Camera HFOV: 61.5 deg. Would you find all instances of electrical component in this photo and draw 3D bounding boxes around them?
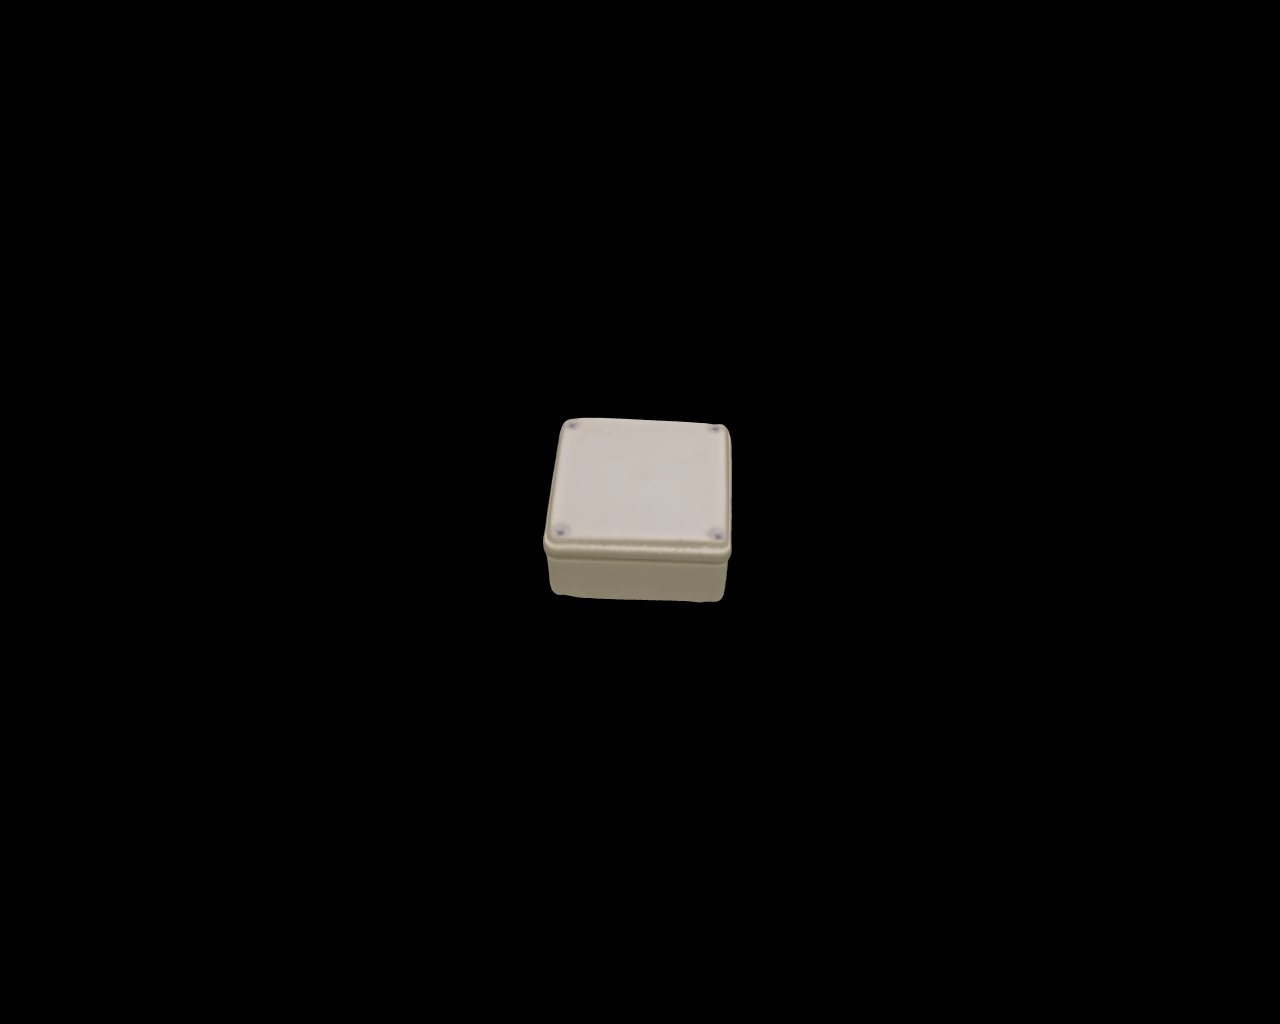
[{"bbox_3d":[0.001,-0.003,0.650,0.109,0.109,0.056,2,-43,2],"label":"electrical component"}]
